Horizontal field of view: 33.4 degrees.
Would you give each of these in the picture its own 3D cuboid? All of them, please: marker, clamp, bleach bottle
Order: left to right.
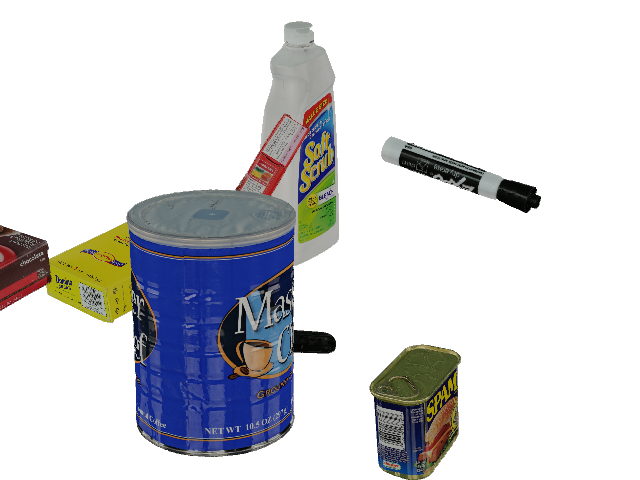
[{"bbox_3d":[-0.109,0.123,1.263,0.210,0.036,0.164,15,23,26],"label":"clamp"},{"bbox_3d":[-0.027,-0.105,1.140,0.068,0.251,0.102,20,32,36],"label":"bleach bottle"},{"bbox_3d":[0.099,-0.047,0.756,0.121,0.020,0.020,23,10,26],"label":"marker"}]

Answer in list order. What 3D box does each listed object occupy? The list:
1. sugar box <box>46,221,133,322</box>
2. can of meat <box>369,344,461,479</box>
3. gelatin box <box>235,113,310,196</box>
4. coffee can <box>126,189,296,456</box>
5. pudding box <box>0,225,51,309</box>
[{"bbox_3d":[-0.183,0.018,1.090,0.093,0.048,0.175,20,36,32],"label":"sugar box"},{"bbox_3d":[0.089,0.156,0.972,0.058,0.084,0.101,8,25,28],"label":"can of meat"},{"bbox_3d":[-0.047,-0.063,0.947,0.030,0.073,0.089,31,33,-5],"label":"gelatin box"},{"bbox_3d":[-0.067,0.049,0.669,0.103,0.140,0.103,1,18,0],"label":"coffee can"},{"bbox_3d":[-0.261,0.019,0.750,0.114,0.039,0.089,14,29,30],"label":"pudding box"}]
